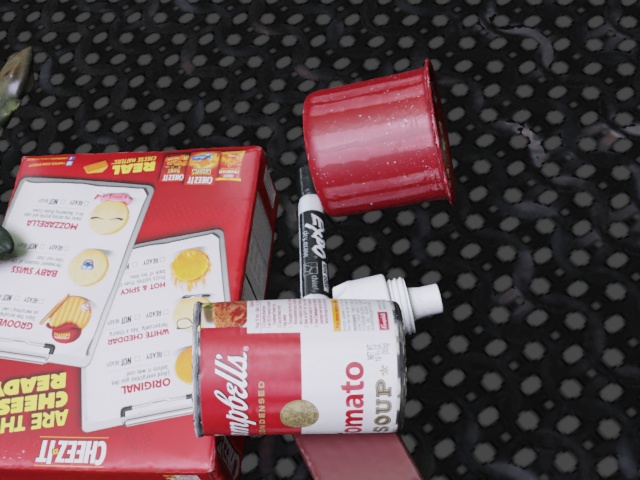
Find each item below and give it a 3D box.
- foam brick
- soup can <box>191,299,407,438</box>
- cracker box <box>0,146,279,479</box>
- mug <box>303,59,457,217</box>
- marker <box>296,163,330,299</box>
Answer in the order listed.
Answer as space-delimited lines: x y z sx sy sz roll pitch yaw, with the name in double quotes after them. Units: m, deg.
0.020 0.119 0.574 0.051 0.053 0.078 -26 56 -6 "foam brick"
-0.011 0.064 0.535 0.102 0.068 0.068 -1 55 -2 "soup can"
-0.119 0.048 0.642 0.164 0.072 0.213 -1 57 12 "cracker box"
0.039 -0.065 0.682 0.081 0.093 0.117 -10 24 11 "mug"
-0.004 0.001 0.680 0.020 0.020 0.121 -8 55 7 "marker"
